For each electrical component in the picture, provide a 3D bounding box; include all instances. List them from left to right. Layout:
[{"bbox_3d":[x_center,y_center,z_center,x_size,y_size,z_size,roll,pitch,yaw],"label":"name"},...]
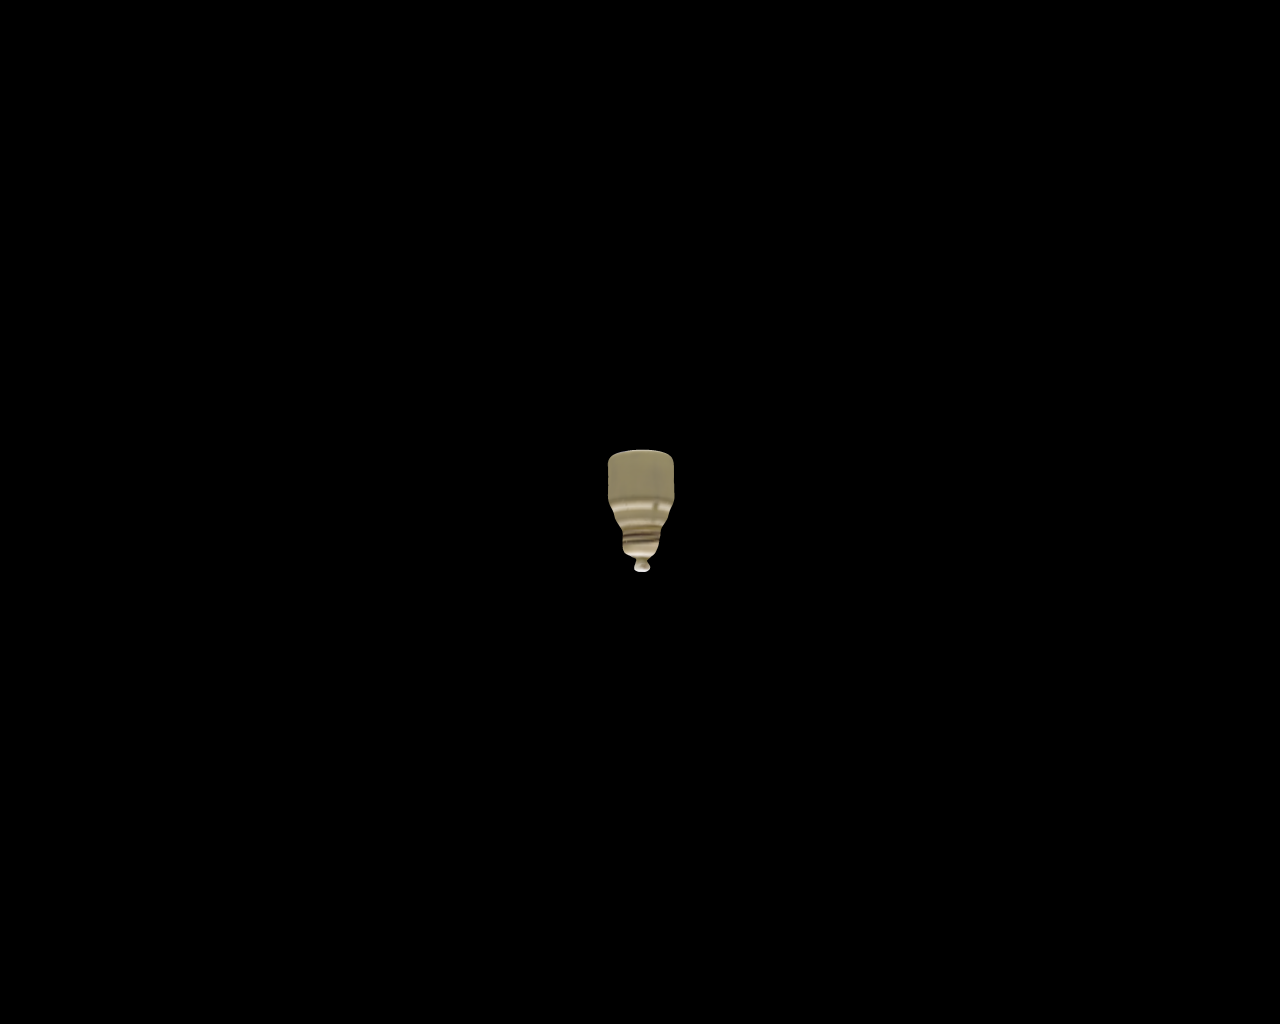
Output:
[{"bbox_3d":[0.001,-0.003,0.650,0.040,0.078,0.040,0,-9,0],"label":"electrical component"}]
